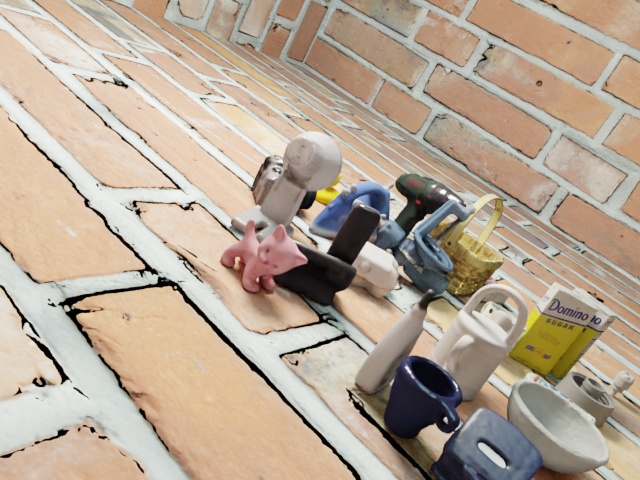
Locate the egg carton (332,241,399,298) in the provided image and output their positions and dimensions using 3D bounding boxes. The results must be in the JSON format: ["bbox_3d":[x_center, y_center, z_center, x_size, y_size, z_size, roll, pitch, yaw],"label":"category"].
[{"bbox_3d":[0.085,0.049,1.131,0.150,0.069,0.107,29,21,0],"label":"egg carton"}]

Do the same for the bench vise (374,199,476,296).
[{"bbox_3d":[0.220,-0.007,1.223,0.208,0.219,0.121,24,21,-12],"label":"bench vise"}]

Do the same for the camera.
[{"bbox_3d":[-0.070,-0.119,1.275,0.137,0.100,0.143,21,22,-21],"label":"camera"}]

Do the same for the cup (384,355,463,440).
[{"bbox_3d":[0.132,0.224,0.751,0.092,0.095,0.117,17,24,-30],"label":"cup"}]

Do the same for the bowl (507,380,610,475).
[{"bbox_3d":[0.353,0.301,0.888,0.168,0.074,0.167,25,21,-10],"label":"bowl"}]

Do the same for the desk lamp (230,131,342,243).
[{"bbox_3d":[-0.052,-0.109,1.117,0.118,0.213,0.203,31,21,6],"label":"desk lamp"}]

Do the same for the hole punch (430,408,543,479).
[{"bbox_3d":[0.213,0.283,0.724,0.108,0.091,0.101,39,23,25],"label":"hole punch"}]

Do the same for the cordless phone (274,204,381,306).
[{"bbox_3d":[0.009,0.003,0.974,0.148,0.185,0.094,23,21,-15],"label":"cordless phone"}]

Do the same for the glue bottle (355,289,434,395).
[{"bbox_3d":[0.116,0.140,0.813,0.037,0.173,0.078,40,23,26],"label":"glue bottle"}]

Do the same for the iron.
[{"bbox_3d":[0.083,-0.078,1.321,0.118,0.141,0.259,40,23,26],"label":"iron"}]

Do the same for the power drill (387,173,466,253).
[{"bbox_3d":[0.231,-0.053,1.360,0.076,0.208,0.229,15,25,-33],"label":"power drill"}]

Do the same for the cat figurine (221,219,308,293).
[{"bbox_3d":[-0.085,0.018,0.914,0.127,0.117,0.067,42,24,31],"label":"cat figurine"}]

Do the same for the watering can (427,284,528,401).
[{"bbox_3d":[0.263,0.155,0.939,0.101,0.194,0.173,32,21,7],"label":"watering can"}]

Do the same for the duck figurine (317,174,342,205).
[{"bbox_3d":[0.025,-0.140,1.468,0.105,0.086,0.077,24,21,-13],"label":"duck figurine"}]
